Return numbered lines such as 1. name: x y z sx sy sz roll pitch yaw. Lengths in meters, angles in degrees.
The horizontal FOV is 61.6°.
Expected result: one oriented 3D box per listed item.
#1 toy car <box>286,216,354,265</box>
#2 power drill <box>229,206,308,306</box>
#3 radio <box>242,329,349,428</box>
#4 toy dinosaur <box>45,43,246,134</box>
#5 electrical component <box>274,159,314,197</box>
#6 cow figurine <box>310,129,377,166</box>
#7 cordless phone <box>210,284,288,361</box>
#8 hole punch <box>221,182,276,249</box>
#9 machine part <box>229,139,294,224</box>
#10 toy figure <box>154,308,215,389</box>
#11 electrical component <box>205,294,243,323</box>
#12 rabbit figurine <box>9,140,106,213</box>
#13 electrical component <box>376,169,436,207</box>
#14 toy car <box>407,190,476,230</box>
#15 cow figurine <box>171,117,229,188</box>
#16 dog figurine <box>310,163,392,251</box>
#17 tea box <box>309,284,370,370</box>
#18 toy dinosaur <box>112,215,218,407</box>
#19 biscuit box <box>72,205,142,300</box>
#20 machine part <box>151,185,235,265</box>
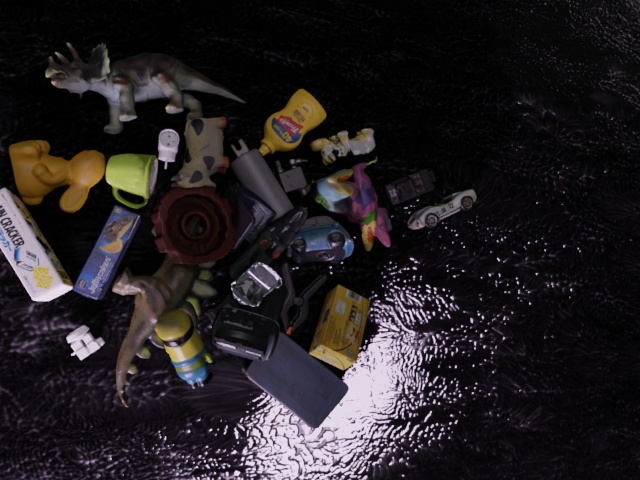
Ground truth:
1. toy car: -0.003 -0.004 1.286 0.162 0.109 0.103 -4 61 -2
2. power drill: -0.116 0.035 1.161 0.232 0.207 0.086 -41 114 19
3. radio: -0.060 0.318 1.242 0.229 0.073 0.131 40 76 -7
4. toy dinosaur: -0.384 -0.354 1.198 0.405 0.131 0.192 -14 89 -24
5. electrical component: -0.061 -0.151 1.305 0.078 0.045 0.102 -14 88 -19
6. cow figurine: 0.060 -0.220 1.340 0.167 0.068 0.098 -13 94 -17
7. cordless phone: -0.152 0.162 1.185 0.147 0.088 0.184 16 62 1
8. hole punch: -0.176 -0.054 1.223 0.092 0.142 0.116 -12 58 -51
9. machine part: -0.136 -0.124 1.263 0.079 0.079 0.243 -33 95 -17
10. toy figure: -0.274 0.223 1.106 0.082 0.089 0.180 -26 108 -24
11. electrical component: -0.200 0.189 1.225 0.075 0.048 0.119 -36 93 -17
12. rabbit figurine: -0.536 -0.137 1.121 0.173 0.122 0.162 -11 92 -18
13. electrical component: 0.221 -0.133 1.352 0.134 0.115 0.058 -23 96 -18
14. toy car: 0.317 -0.078 1.396 0.202 0.073 0.056 -24 95 -18
15. cow figurine: -0.275 -0.183 1.223 0.127 0.085 0.195 -1 82 -16
16. dog figurine: 0.088 -0.068 1.302 0.191 0.108 0.219 -29 98 -42
17. tea box: 0.049 0.202 1.256 0.098 0.068 0.170 29 52 -11
18. toy dinosaur: -0.342 0.119 1.163 0.198 0.105 0.471 33 80 -15
19. biscuit box: -0.456 0.028 1.157 0.059 0.063 0.202 25 77 -11
20. machine part: -0.266 -0.030 1.133 0.179 0.056 0.179 3 84 -32
